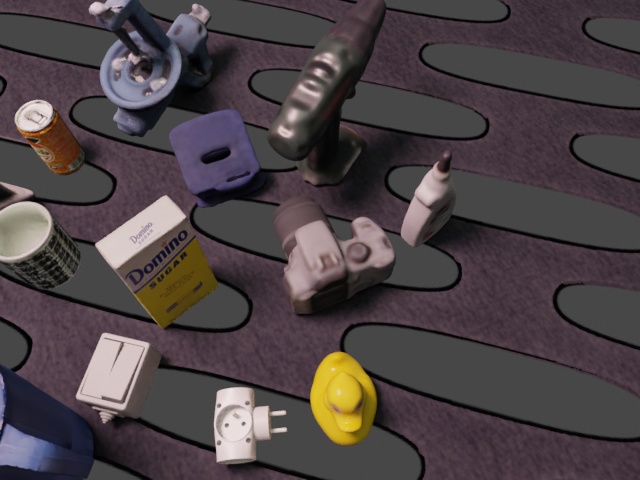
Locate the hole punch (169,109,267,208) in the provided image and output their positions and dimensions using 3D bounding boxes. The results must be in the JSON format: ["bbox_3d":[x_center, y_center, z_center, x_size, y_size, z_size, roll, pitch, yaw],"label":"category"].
[{"bbox_3d":[-0.139,-0.112,0.788,0.109,0.091,0.101,-22,65,-10],"label":"hole punch"}]

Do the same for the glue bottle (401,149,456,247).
[{"bbox_3d":[0.142,-0.056,0.709,0.037,0.173,0.078,41,71,19],"label":"glue bottle"}]

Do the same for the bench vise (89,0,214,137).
[{"bbox_3d":[-0.241,-0.279,0.801,0.121,0.220,0.207,13,64,8],"label":"bench vise"}]

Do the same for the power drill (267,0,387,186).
[{"bbox_3d":[0.015,-0.175,0.751,0.075,0.208,0.230,27,67,14],"label":"power drill"}]

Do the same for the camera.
[{"bbox_3d":[0.007,0.003,0.722,0.143,0.101,0.136,-22,65,-10],"label":"camera"}]

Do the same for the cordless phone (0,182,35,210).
[{"bbox_3d":[-0.469,-0.077,0.723,0.147,0.185,0.094,10,64,7],"label":"cordless phone"}]

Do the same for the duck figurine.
[{"bbox_3d":[0.027,0.173,0.644,0.077,0.086,0.104,-8,63,-3],"label":"duck figurine"}]
